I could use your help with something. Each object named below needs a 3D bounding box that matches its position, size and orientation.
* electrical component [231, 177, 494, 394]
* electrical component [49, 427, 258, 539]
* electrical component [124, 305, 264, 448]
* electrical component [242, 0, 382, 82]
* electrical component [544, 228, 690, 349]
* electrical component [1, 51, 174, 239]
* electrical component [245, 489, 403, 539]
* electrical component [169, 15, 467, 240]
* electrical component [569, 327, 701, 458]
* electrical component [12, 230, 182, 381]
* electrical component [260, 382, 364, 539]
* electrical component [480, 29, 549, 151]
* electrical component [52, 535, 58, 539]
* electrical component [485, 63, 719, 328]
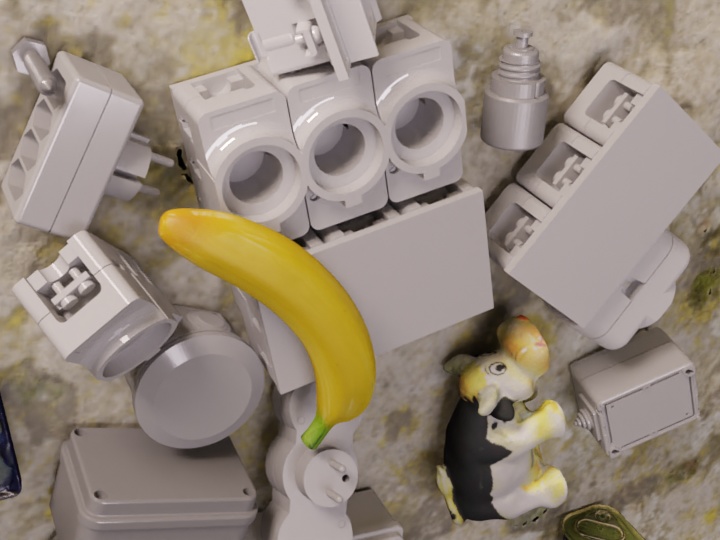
[{"bbox_3d":[0.000,0.000,0.669,0.150,0.061,0.089,-21,125,-16],"label":"electrical component"},{"bbox_3d":[-0.129,0.143,0.674,0.113,0.078,0.057,6,117,-30],"label":"electrical component"},{"bbox_3d":[-0.103,0.064,0.658,0.080,0.051,0.080,-13,122,-21],"label":"electrical component"},{"bbox_3d":[-0.037,-0.165,0.549,0.063,0.078,0.121,-12,127,13],"label":"electrical component"},{"bbox_3d":[0.188,0.006,0.776,0.059,0.053,0.095,29,101,-37],"label":"electrical component"},{"bbox_3d":[-0.136,-0.060,0.572,0.076,0.047,0.083,18,108,-34],"label":"electrical component"},{"bbox_3d":[-0.031,0.226,0.786,0.109,0.056,0.108,-7,120,-25],"label":"electrical component"},{"bbox_3d":[-0.020,-0.076,0.614,0.150,0.061,0.089,-20,125,-16],"label":"electrical component"},{"bbox_3d":[0.206,0.095,0.837,0.096,0.061,0.061,-23,126,-5],"label":"electrical component"},{"bbox_3d":[-0.138,0.023,0.585,0.050,0.055,0.089,-40,169,-2],"label":"electrical component"},{"bbox_3d":[-0.025,0.130,0.692,0.052,0.074,0.138,5,90,-23],"label":"electrical component"},{"bbox_3d":[0.098,-0.110,0.670,0.040,0.040,0.078,-10,121,-22],"label":"electrical component"},{"bbox_3d":[-0.163,0.199,0.705,0.080,0.051,0.080,-13,122,-21],"label":"electrical component"},{"bbox_3d":[0.156,-0.051,0.722,0.089,0.061,0.150,33,99,-37],"label":"electrical component"}]
